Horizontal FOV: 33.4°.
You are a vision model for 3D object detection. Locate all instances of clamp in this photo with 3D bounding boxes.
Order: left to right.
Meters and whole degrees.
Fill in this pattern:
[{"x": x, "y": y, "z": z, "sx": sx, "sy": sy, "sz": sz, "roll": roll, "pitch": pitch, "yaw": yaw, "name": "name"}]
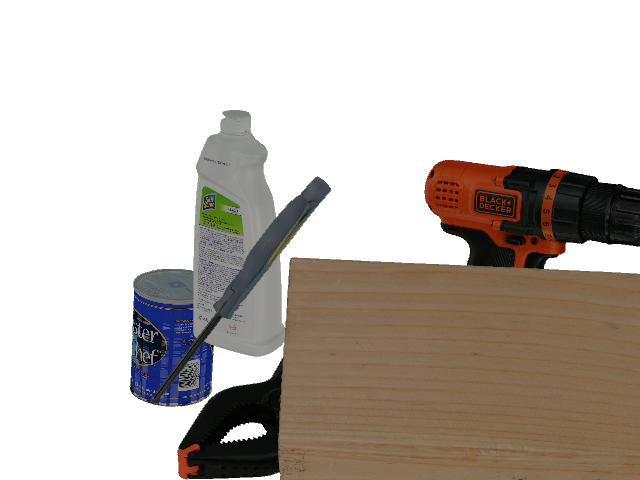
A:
[{"x": -0.022, "y": 0.149, "z": 0.893, "sx": 0.209, "sy": 0.036, "sz": 0.165, "roll": -28, "pitch": 44, "yaw": -36, "name": "clamp"}]

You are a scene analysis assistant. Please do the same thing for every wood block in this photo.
[{"x": 0.085, "y": 0.070, "z": 0.512, "sx": 0.206, "sy": 0.091, "sz": 0.090, "roll": 3, "pitch": -26, "yaw": 0, "name": "wood block"}]

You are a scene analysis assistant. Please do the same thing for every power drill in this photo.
[{"x": 0.162, "y": 0.037, "z": 0.807, "sx": 0.185, "sy": 0.188, "sz": 0.057, "roll": 12, "pitch": 17, "yaw": 34, "name": "power drill"}]

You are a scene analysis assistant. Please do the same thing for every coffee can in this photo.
[{"x": -0.180, "y": 0.117, "z": 1.307, "sx": 0.103, "sy": 0.140, "sz": 0.103, "roll": 5, "pitch": 18, "yaw": -2, "name": "coffee can"}]

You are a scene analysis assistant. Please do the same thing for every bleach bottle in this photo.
[{"x": -0.084, "y": -0.010, "z": 1.119, "sx": 0.103, "sy": 0.251, "sz": 0.068, "roll": 13, "pitch": 23, "yaw": 25, "name": "bleach bottle"}]

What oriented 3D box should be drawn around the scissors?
[{"x": -0.060, "y": 0.037, "z": 0.728, "sx": 0.016, "sy": 0.202, "sz": 0.096, "roll": 38, "pitch": -1, "yaw": 2, "name": "scissors"}]
